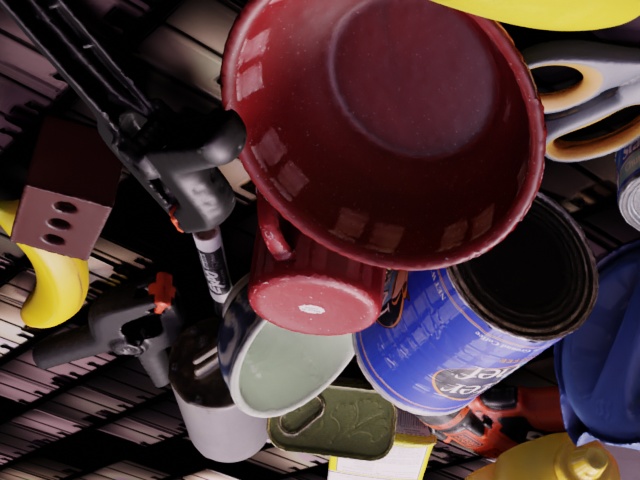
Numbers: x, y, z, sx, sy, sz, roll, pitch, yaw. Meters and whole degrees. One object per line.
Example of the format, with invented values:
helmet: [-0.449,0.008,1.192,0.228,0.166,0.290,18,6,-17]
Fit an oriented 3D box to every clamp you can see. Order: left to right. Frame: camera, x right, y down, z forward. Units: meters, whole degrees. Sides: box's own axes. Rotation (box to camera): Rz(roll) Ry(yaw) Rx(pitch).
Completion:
clamp: [-0.144,0.077,0.854,0.120,0.039,0.172,13,150,-34]
clamp: [-0.083,-0.051,0.564,0.165,0.036,0.210,37,166,25]

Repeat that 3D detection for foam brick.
foam brick: [-0.155,-0.031,0.657,0.053,0.051,0.078,16,149,-15]

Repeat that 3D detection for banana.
banana: [-0.200,0.020,0.775,0.070,0.037,0.198,23,150,10]

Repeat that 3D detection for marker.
marker: [-0.073,0.024,0.763,0.020,0.020,0.121,5,150,5]

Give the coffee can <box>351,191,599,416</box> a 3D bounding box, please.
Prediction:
coffee can: [0.092,0.041,0.669,0.102,0.102,0.140,16,149,-14]

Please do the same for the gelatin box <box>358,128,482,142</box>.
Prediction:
gelatin box: [0.064,-0.048,0.585,0.089,0.030,0.073,5,152,25]

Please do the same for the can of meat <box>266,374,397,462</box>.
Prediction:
can of meat: [0.013,0.141,0.876,0.102,0.057,0.084,5,-178,5]

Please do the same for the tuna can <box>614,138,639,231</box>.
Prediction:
tuna can: [0.206,-0.034,0.583,0.086,0.033,0.086,6,150,3]

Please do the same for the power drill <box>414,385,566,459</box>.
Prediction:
power drill: [0.162,0.120,0.838,0.188,0.057,0.184,-11,149,35]

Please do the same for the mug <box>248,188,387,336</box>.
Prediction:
mug: [-0.004,0.001,0.644,0.093,0.081,0.117,-7,147,24]

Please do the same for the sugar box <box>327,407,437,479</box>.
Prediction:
sugar box: [0.055,0.197,1.006,0.093,0.048,0.176,7,154,2]

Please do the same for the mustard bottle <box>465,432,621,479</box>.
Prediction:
mustard bottle: [0.183,0.193,0.846,0.096,0.058,0.192,11,155,-5]

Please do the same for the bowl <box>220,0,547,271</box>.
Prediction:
bowl: [0.035,-0.066,0.510,0.162,0.055,0.162,15,128,20]

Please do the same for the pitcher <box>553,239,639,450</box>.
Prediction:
pitcher: [0.289,0.089,0.699,0.242,0.145,0.149,22,160,-30]

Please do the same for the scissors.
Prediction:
scissors: [0.165,-0.094,0.508,0.096,0.016,0.202,22,147,-22]
